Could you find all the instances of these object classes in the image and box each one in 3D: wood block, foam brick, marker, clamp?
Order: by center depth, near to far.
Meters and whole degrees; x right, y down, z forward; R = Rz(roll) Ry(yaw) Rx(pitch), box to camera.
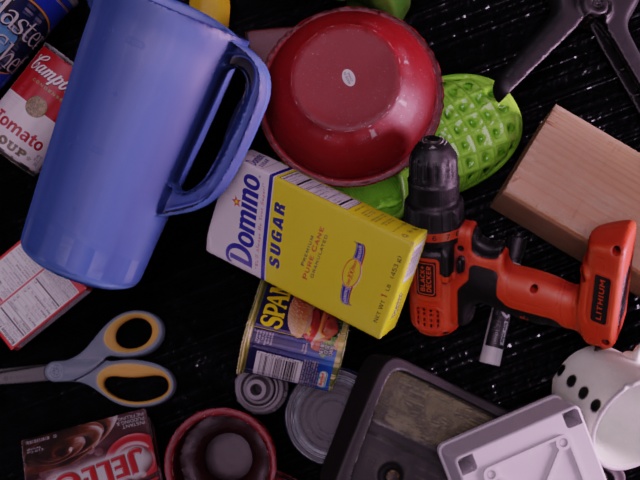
[{"bbox_3d":[0.261,-0.018,0.916,0.206,0.090,0.091,32,85,5],"label":"wood block"},{"bbox_3d":[0.164,0.051,0.947,0.020,0.020,0.121,13,85,3],"label":"marker"},{"bbox_3d":[0.230,-0.201,0.949,0.164,0.036,0.210,3,79,-14],"label":"clamp"},{"bbox_3d":[-0.036,-0.147,0.959,0.051,0.053,0.078,-7,85,1],"label":"foam brick"}]

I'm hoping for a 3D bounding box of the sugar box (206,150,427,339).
[{"bbox_3d":[-0.006,0.001,0.891,0.176,0.048,0.093,24,113,16],"label":"sugar box"}]

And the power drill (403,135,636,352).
[{"bbox_3d":[0.158,0.008,0.873,0.188,0.057,0.184,11,124,24],"label":"power drill"}]

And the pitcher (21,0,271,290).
[{"bbox_3d":[-0.153,-0.081,0.893,0.144,0.149,0.243,17,101,-27],"label":"pitcher"}]

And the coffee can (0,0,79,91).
[{"bbox_3d":[-0.300,-0.194,0.949,0.103,0.103,0.140,40,87,5],"label":"coffee can"}]

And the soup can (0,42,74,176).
[{"bbox_3d":[-0.250,-0.117,0.957,0.068,0.068,0.102,38,88,5],"label":"soup can"}]

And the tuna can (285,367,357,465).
[{"bbox_3d":[0.012,0.154,0.935,0.086,0.034,0.086,0,84,2],"label":"tuna can"}]

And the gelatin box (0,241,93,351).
[{"bbox_3d":[-0.263,0.044,0.960,0.089,0.030,0.073,-40,85,-3],"label":"gelatin box"}]

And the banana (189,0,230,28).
[{"bbox_3d":[-0.119,-0.182,0.973,0.069,0.037,0.198,21,85,2],"label":"banana"}]

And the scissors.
[{"bbox_3d":[-0.225,0.100,0.959,0.202,0.016,0.096,10,83,3],"label":"scissors"}]

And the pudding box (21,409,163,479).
[{"bbox_3d":[-0.192,0.202,0.910,0.113,0.039,0.090,-15,48,-6],"label":"pudding box"}]

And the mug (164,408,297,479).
[{"bbox_3d":[-0.069,0.192,0.911,0.117,0.081,0.093,19,85,4],"label":"mug"}]

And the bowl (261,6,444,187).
[{"bbox_3d":[0.023,-0.128,0.892,0.162,0.055,0.162,-1,81,5],"label":"bowl"}]

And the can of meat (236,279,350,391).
[{"bbox_3d":[-0.019,0.079,0.913,0.084,0.102,0.057,13,123,1],"label":"can of meat"}]
